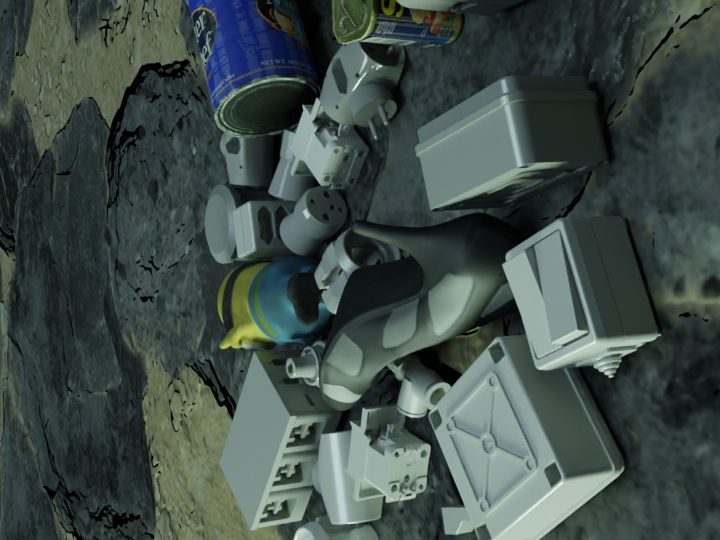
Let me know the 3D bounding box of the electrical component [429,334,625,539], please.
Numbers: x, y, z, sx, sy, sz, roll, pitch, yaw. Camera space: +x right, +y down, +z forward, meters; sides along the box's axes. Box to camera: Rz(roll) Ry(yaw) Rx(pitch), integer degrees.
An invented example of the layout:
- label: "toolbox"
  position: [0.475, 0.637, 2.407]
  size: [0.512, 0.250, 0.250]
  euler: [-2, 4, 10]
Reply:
- label: "electrical component"
  position: [0.108, 0.114, 0.722]
  size: [0.108, 0.056, 0.108]
  euler: [-56, 46, 45]

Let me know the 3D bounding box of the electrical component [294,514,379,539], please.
- label: "electrical component"
  position: [-0.022, 0.248, 0.947]
  size: [0.078, 0.057, 0.058]
  euler: [43, 127, 50]

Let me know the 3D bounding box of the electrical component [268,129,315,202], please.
- label: "electrical component"
  position: [-0.058, -0.099, 1.000]
  size: [0.044, 0.044, 0.065]
  euler: [29, 112, 55]

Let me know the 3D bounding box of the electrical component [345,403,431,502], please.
- label: "electrical component"
  position: [0.024, 0.153, 0.879]
  size: [0.064, 0.042, 0.081]
  euler: [23, 112, 53]

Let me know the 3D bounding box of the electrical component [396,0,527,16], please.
- label: "electrical component"
  position: [0.074, -0.206, 0.719]
  size: [0.059, 0.095, 0.053]
  euler: [-8, 86, 59]

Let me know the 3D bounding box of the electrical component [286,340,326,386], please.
- label: "electrical component"
  position: [-0.034, 0.084, 0.950]
  size: [0.043, 0.062, 0.043]
  euler: [8, 99, 59]

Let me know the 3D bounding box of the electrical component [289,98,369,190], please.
- label: "electrical component"
  position: [-0.026, -0.108, 0.944]
  size: [0.063, 0.042, 0.081]
  euler: [57, 138, 38]

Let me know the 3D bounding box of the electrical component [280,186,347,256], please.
- label: "electrical component"
  position: [-0.042, -0.044, 0.971]
  size: [0.055, 0.045, 0.045]
  euler: [-45, 54, 50]

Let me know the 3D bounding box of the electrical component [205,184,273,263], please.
- label: "electrical component"
  position: [-0.123, -0.047, 1.100]
  size: [0.080, 0.051, 0.080]
  euler: [6, 98, 59]

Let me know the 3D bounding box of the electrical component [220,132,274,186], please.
- label: "electrical component"
  position: [-0.117, -0.127, 1.091]
  size: [0.079, 0.043, 0.077]
  euler: [15, 105, 58]

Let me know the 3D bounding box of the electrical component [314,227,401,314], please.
- label: "electrical component"
  position: [0.000, 0.000, 0.894]
  size: [0.057, 0.058, 0.078]
  euler: [-59, 44, 46]

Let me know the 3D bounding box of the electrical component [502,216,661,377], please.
- label: "electrical component"
  position: [0.135, 0.021, 0.666]
  size: [0.062, 0.061, 0.096]
  euler: [-38, 60, 54]

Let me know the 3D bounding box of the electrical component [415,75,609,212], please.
- label: "electrical component"
  position: [0.097, -0.082, 0.707]
  size: [0.113, 0.078, 0.057]
  euler: [-24, 74, 57]

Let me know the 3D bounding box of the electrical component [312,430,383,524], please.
- label: "electrical component"
  position: [-0.017, 0.180, 0.944]
  size: [0.079, 0.044, 0.077]
  euler: [-19, 75, 58]

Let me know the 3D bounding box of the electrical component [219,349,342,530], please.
- label: "electrical component"
  position: [-0.074, 0.160, 1.022]
  size: [0.089, 0.062, 0.150]
  euler: [54, 136, 42]

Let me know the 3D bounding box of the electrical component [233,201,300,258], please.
- label: "electrical component"
  position: [-0.090, -0.035, 1.032]
  size: [0.077, 0.066, 0.047]
  euler: [-21, 74, 58]

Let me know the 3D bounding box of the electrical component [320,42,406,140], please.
- label: "electrical component"
  position: [0.007, -0.145, 0.885]
  size: [0.077, 0.043, 0.079]
  euler: [-50, 51, 48]
